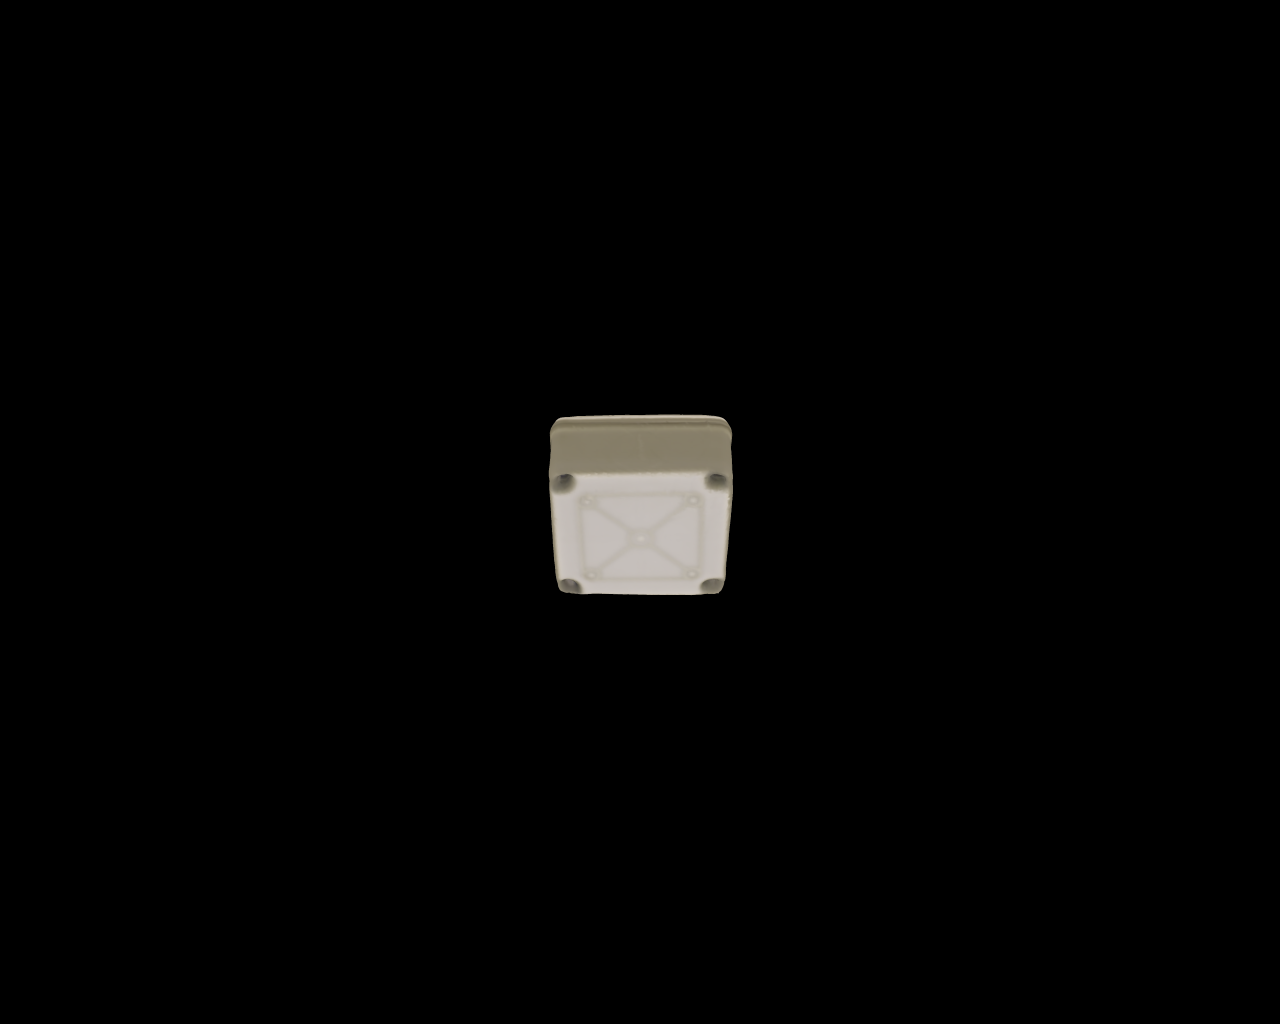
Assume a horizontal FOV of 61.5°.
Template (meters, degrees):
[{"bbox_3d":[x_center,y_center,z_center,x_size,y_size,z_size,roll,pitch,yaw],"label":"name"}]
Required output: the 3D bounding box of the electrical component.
[{"bbox_3d":[0.001,-0.003,0.650,0.109,0.108,0.056,0,44,0],"label":"electrical component"}]
